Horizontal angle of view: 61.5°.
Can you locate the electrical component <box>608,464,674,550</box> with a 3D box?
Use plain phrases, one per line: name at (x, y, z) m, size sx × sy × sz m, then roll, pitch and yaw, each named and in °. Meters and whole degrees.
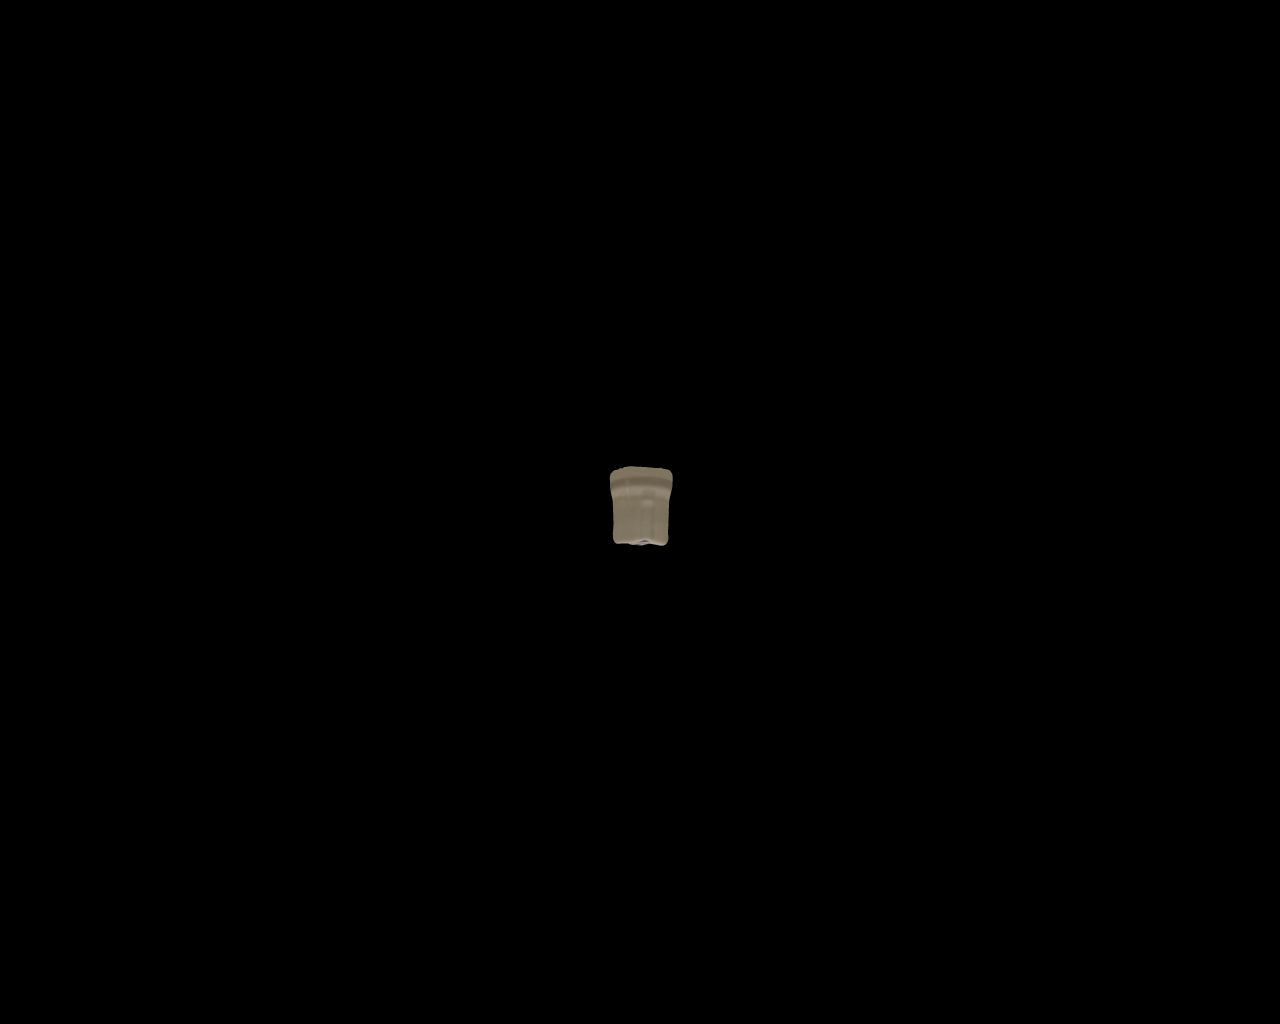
electrical component at (0.001, -0.003, 0.650) m, size 0.040 × 0.046 × 0.040 m, roll 0°, pitch -11°, yaw 0°
